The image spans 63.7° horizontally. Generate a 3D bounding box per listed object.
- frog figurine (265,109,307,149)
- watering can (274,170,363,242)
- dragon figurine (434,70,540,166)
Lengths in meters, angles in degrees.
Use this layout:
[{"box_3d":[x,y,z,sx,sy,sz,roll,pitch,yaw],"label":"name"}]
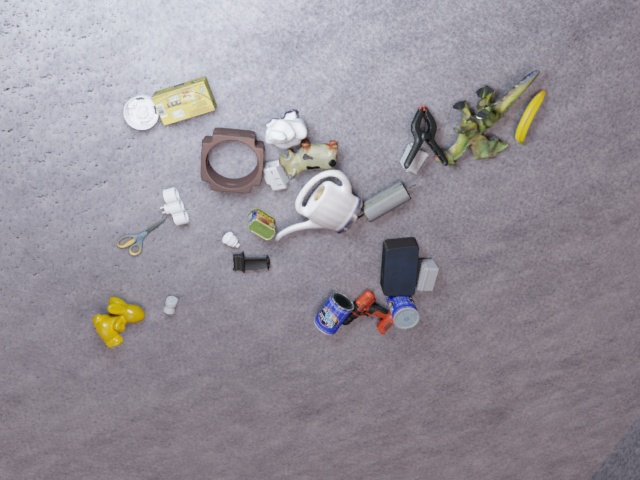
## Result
[{"box_3d":[-0.106,-0.332,1.620,0.137,0.163,0.120,-7,122,-2],"label":"frog figurine"},{"box_3d":[0.005,-0.091,1.804,0.223,0.106,0.342,27,117,-21],"label":"watering can"},{"box_3d":[0.568,-0.378,1.732,0.408,0.125,0.238,-27,137,11],"label":"dragon figurine"}]
